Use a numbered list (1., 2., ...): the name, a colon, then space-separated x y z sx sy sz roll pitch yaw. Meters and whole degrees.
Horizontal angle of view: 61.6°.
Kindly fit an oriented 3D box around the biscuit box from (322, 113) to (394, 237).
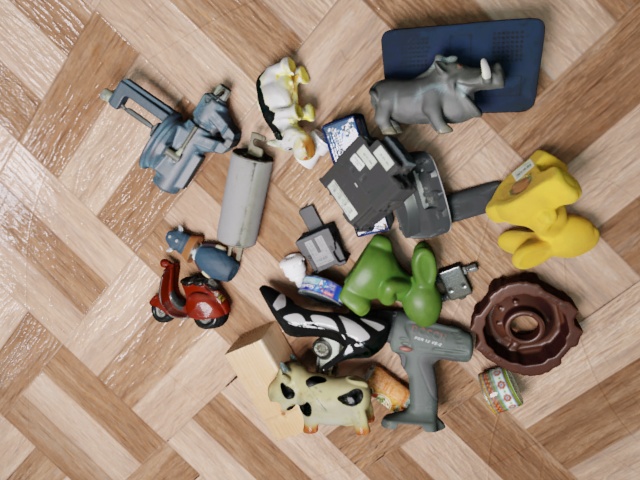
1. biscuit box: 0.067 -0.110 0.912 0.063 0.059 0.202 -14 103 21

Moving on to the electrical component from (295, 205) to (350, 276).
1. electrical component: -0.002 -0.003 0.976 0.075 0.048 0.119 -20 103 20

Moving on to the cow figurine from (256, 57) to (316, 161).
1. cow figurine: -0.062 -0.206 0.894 0.098 0.068 0.167 -12 83 30

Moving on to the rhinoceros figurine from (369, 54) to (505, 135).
1. rhinoceros figurine: 0.167 -0.206 0.773 0.190 0.073 0.112 -5 97 21

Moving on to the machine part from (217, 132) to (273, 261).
1. machine part: -0.138 -0.075 0.974 0.079 0.079 0.243 18 112 10

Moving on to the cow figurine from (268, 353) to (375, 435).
1. cow figurine: -0.004 0.273 0.960 0.195 0.085 0.127 -3 93 20

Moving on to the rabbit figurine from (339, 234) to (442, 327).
1. rabbit figurine: 0.142 0.073 0.932 0.170 0.121 0.159 31 103 1

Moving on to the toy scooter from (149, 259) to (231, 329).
1. toy scooter: -0.267 0.104 1.075 0.184 0.075 0.135 2 107 20

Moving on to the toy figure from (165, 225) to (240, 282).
1. toy figure: -0.232 0.028 1.047 0.155 0.064 0.057 29 152 10

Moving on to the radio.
1. radio: 0.213 -0.259 0.815 0.230 0.073 0.131 2 109 17

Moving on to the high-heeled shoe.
1. high-heeled shoe: 0.004 0.127 0.965 0.249 0.145 0.086 44 161 32

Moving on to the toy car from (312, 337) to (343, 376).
1. toy car: 0.015 0.244 1.038 0.056 0.073 0.201 11 111 13

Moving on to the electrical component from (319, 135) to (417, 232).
1. electrical component: 0.080 -0.093 0.827 0.134 0.058 0.115 -43 70 31

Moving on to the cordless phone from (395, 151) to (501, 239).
1. cordless phone: 0.206 -0.085 0.882 0.184 0.089 0.146 -17 102 9

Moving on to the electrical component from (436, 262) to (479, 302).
1. electrical component: 0.240 0.075 0.945 0.094 0.021 0.063 -25 100 21

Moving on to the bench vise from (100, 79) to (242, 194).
1. bench vise: -0.269 -0.209 0.945 0.240 0.129 0.223 35 115 -5

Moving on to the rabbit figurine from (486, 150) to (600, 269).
1. rabbit figurine: 0.354 -0.026 0.832 0.173 0.122 0.162 35 108 -19

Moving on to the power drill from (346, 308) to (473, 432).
1. power drill: 0.154 0.232 0.972 0.232 0.086 0.207 4 80 8

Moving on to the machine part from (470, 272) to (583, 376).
1. machine part: 0.349 0.143 0.919 0.180 0.056 0.179 5 110 14
